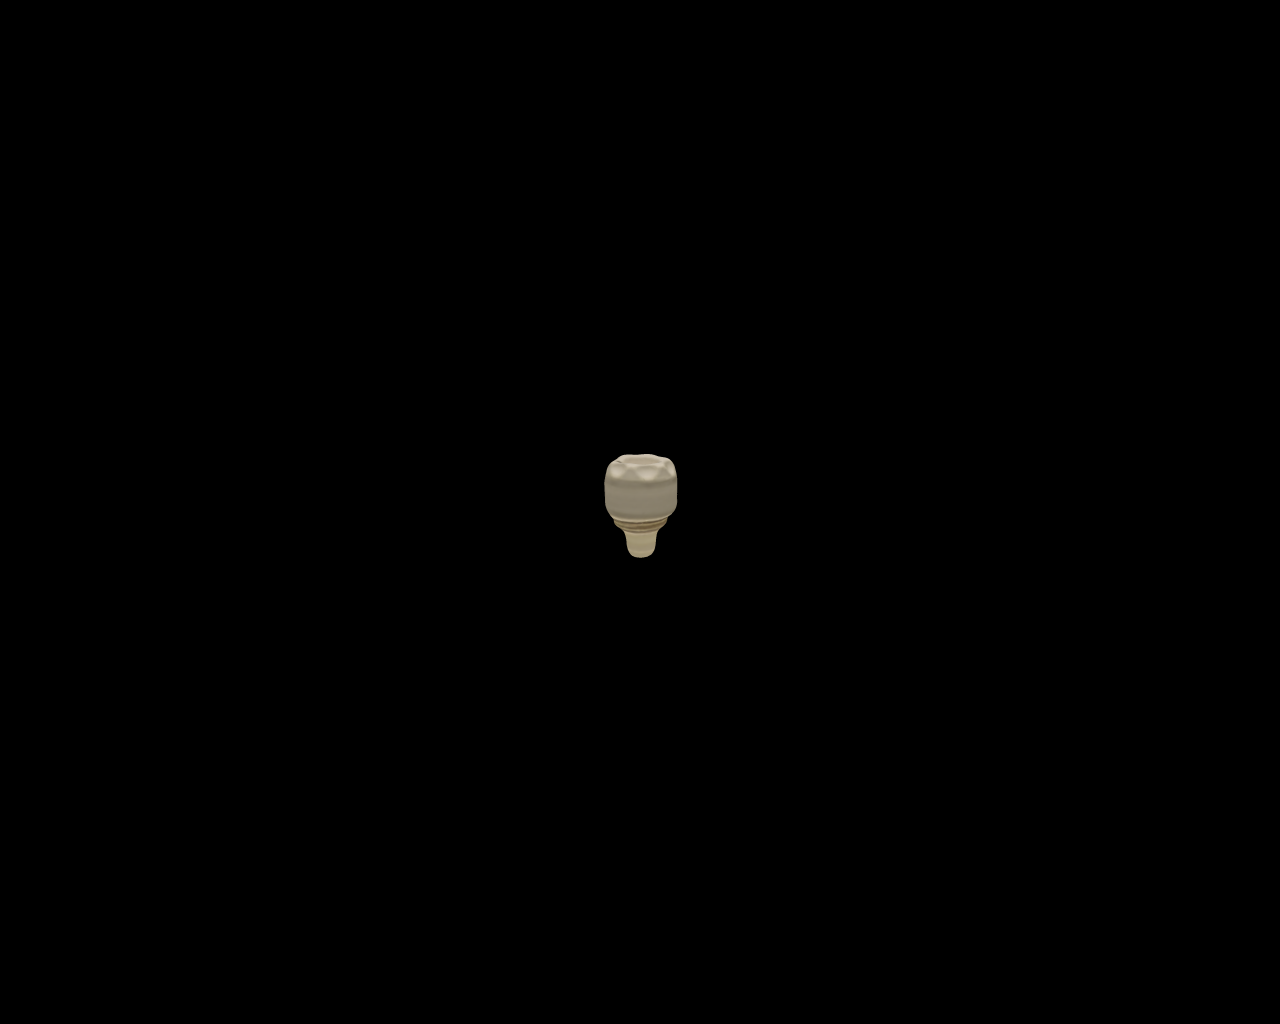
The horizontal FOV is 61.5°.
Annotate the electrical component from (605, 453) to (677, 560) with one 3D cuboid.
[{"bbox_3d":[0.001,-0.003,0.650,0.043,0.062,0.043,0,15,0],"label":"electrical component"}]
